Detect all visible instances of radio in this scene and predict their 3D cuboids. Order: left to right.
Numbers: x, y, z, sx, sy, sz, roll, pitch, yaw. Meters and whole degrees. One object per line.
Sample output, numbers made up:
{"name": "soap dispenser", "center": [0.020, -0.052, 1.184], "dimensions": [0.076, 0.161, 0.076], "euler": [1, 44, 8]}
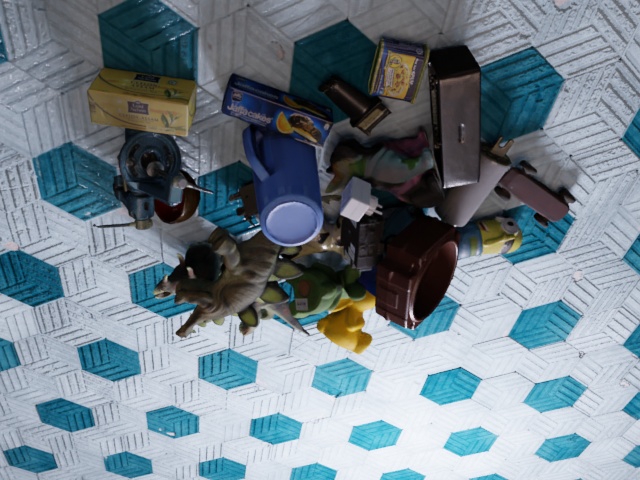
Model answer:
{"name": "radio", "center": [0.240, -0.220, 0.963], "dimensions": [0.073, 0.131, 0.229], "euler": [-7, 131, 6]}

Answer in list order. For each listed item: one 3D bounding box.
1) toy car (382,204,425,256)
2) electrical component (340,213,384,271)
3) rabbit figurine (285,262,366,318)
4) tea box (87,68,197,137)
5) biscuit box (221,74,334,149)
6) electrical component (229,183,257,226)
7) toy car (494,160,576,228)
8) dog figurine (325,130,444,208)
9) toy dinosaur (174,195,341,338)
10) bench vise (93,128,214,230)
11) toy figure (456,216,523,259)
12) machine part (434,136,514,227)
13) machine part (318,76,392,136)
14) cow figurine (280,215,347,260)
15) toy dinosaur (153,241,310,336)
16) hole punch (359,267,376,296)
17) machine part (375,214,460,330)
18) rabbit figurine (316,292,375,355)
{"name": "toy car", "center": [0.156, -0.015, 1.151], "dimensions": [0.103, 0.161, 0.109], "euler": [23, 166, 29]}
{"name": "electrical component", "center": [0.084, -0.007, 1.081], "dimensions": [0.058, 0.115, 0.134], "euler": [-6, 123, -12]}
{"name": "rabbit figurine", "center": [0.029, 0.095, 1.203], "dimensions": [0.159, 0.121, 0.170], "euler": [-19, 172, 41]}
{"name": "tea box", "center": [-0.311, -0.246, 0.956], "dimensions": [0.170, 0.098, 0.068], "euler": [5, 131, -7]}
{"name": "biscuit box", "center": [-0.077, -0.237, 0.990], "dimensions": [0.203, 0.063, 0.059], "euler": [16, 127, -14]}
{"name": "electrical component", "center": [-0.133, -0.078, 1.127], "dimensions": [0.102, 0.078, 0.045], "euler": [-26, 165, 15]}
{"name": "toy car", "center": [0.447, -0.097, 1.124], "dimensions": [0.202, 0.053, 0.089], "euler": [25, 121, -26]}
{"name": "dog figurine", "center": [0.121, -0.127, 1.064], "dimensions": [0.219, 0.108, 0.191], "euler": [-13, 133, 16]}
{"name": "toy dinosaur", "center": [-0.146, 0.054, 1.108], "dimensions": [0.198, 0.105, 0.471], "euler": [34, 110, -24]}
{"name": "bench vise", "center": [-0.315, -0.108, 1.000], "dimensions": [0.129, 0.241, 0.223], "euler": [3, 104, -44]}
{"name": "toy figure", "center": [0.354, -0.003, 1.187], "dimensions": [0.180, 0.082, 0.089], "euler": [-13, 149, 1]}
{"name": "machine part", "center": [0.308, -0.110, 1.095], "dimensions": [0.079, 0.079, 0.243], "euler": [17, 129, -15]}
{"name": "machine part", "center": [0.062, -0.253, 0.996], "dimensions": [0.139, 0.039, 0.084], "euler": [29, 133, -26]}
{"name": "cow figurine", "center": [-0.002, -0.004, 1.179], "dimensions": [0.195, 0.085, 0.127], "euler": [-15, 123, 9]}
{"name": "toy dinosaur", "center": [-0.181, 0.117, 1.266], "dimensions": [0.405, 0.131, 0.192], "euler": [13, 130, -20]}
{"name": "hole punch", "center": [0.147, 0.074, 1.247], "dimensions": [0.116, 0.092, 0.142], "euler": [22, 131, -14]}
{"name": "machine part", "center": [0.202, 0.067, 1.097], "dimensions": [0.087, 0.201, 0.200], "euler": [24, 134, 31]}
{"name": "rabbit figurine", "center": [0.077, 0.169, 1.329], "dimensions": [0.162, 0.122, 0.173], "euler": [32, 110, -14]}
